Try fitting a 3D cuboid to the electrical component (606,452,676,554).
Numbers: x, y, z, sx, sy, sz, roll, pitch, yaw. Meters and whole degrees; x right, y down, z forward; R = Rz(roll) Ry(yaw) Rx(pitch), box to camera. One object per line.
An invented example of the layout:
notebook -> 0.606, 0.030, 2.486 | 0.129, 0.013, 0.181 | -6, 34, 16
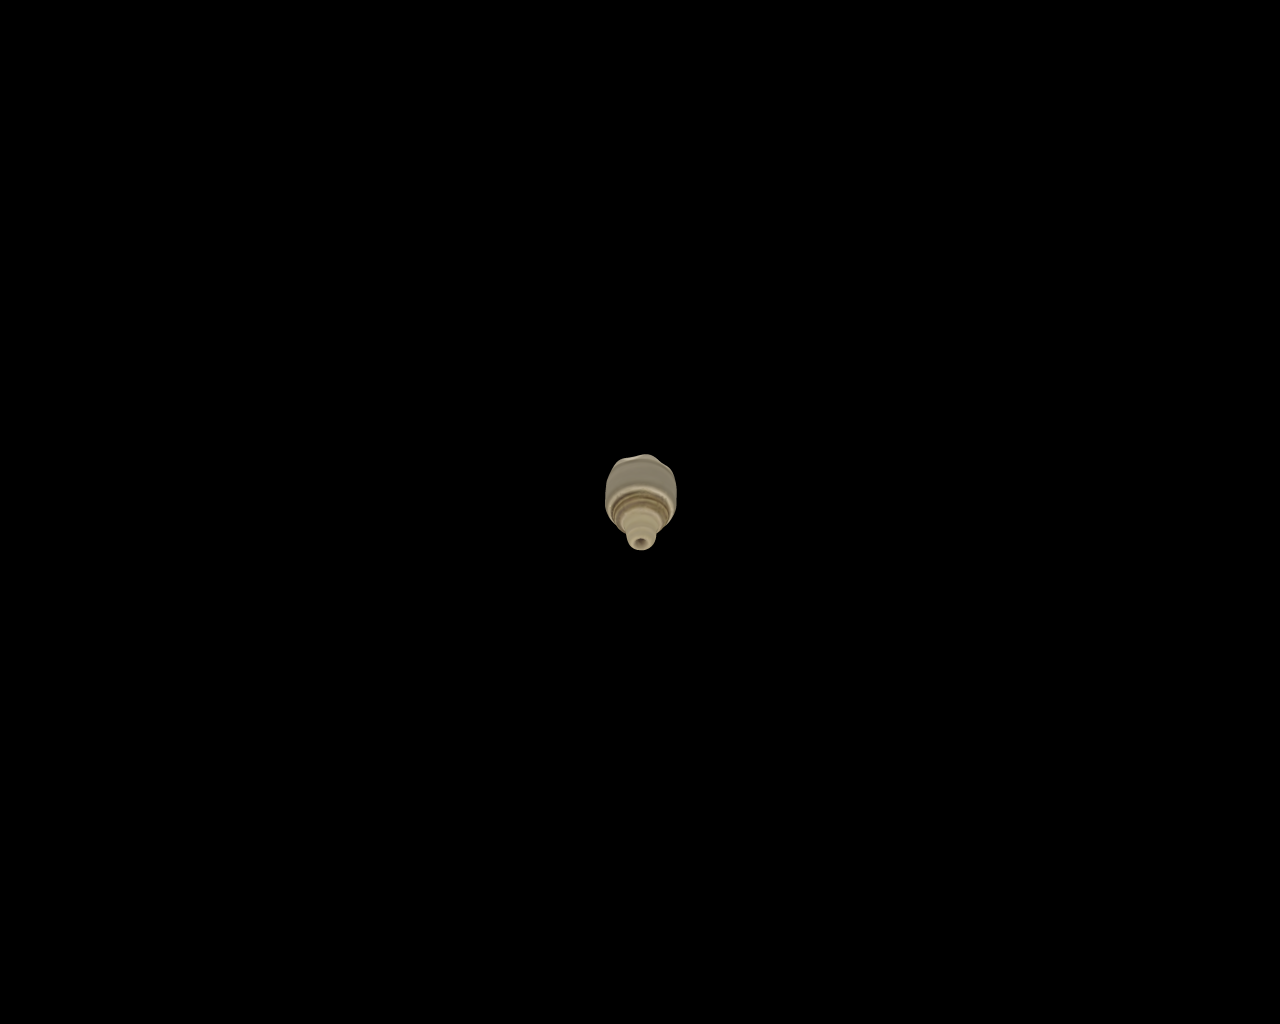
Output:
electrical component -> 0.001, -0.003, 0.650 | 0.043, 0.043, 0.062 | 0, 45, 0
